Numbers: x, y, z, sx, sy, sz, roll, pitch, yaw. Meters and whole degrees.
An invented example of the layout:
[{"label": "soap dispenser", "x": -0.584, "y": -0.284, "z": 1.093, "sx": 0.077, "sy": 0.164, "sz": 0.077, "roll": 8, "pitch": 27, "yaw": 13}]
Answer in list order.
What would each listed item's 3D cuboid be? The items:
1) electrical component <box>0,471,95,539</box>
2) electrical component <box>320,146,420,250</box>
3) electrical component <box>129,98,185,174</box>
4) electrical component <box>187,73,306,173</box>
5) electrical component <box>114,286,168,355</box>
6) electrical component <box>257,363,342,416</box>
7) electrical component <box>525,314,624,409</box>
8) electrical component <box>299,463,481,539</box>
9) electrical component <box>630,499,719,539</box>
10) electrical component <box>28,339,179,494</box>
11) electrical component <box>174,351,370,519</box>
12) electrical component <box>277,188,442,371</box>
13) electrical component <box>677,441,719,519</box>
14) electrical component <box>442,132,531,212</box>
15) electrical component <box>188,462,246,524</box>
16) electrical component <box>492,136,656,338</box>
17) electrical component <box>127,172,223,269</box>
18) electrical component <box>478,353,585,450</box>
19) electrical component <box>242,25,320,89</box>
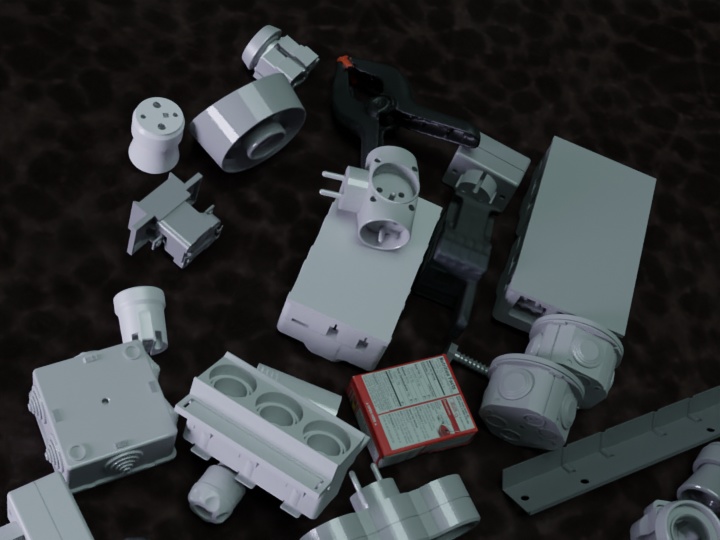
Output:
[{"label": "electrical component", "x": -0.229, "y": 0.188, "z": 0.738, "sx": 0.077, "sy": 0.047, "sz": 0.065, "roll": -22, "pitch": 67, "yaw": -28}, {"label": "electrical component", "x": 0.006, "y": -0.064, "z": 0.891, "sx": 0.079, "sy": 0.044, "sz": 0.077, "roll": 12, "pitch": 56, "yaw": -9}, {"label": "electrical component", "x": -0.178, "y": -0.118, "z": 0.941, "sx": 0.045, "sy": 0.055, "sz": 0.045, "roll": 8, "pitch": 57, "yaw": -12}, {"label": "electrical component", "x": -0.099, "y": -0.134, "z": 0.952, "sx": 0.099, "sy": 0.099, "sz": 0.064, "roll": -29, "pitch": 77, "yaw": -29}, {"label": "electrical component", "x": -0.173, "y": 0.041, "z": 0.853, "sx": 0.040, "sy": 0.040, "sz": 0.046, "roll": -5, "pitch": 67, "yaw": -19}, {"label": "electrical component", "x": -0.060, "y": 0.104, "z": 0.844, "sx": 0.081, "sy": 0.043, "sz": 0.043, "roll": 22, "pitch": 55, "yaw": -2}, {"label": "electrical component", "x": 0.178, "y": 0.077, "z": 0.910, "sx": 0.080, "sy": 0.080, "sz": 0.051, "roll": 24, "pitch": 60, "yaw": -1}, {"label": "electrical component", "x": 0.016, "y": 0.181, "z": 0.812, "sx": 0.138, "sy": 0.052, "sz": 0.073, "roll": -16, "pitch": 64, "yaw": -24}, {"label": "electrical component", "x": 0.254, "y": 0.217, "z": 0.857, "sx": 0.058, "sy": 0.057, "sz": 0.078, "roll": 11, "pitch": 56, "yaw": -10}, {"label": "electrical component", "x": -0.191, "y": 0.107, "z": 0.800, "sx": 0.100, "sy": 0.048, "sz": 0.099, "roll": -16, "pitch": 65, "yaw": -25}, {"label": "electrical component", "x": -0.066, "y": 0.122, "z": 0.784, "sx": 0.121, "sy": 0.063, "sz": 0.079, "roll": 29, "pitch": 33, "yaw": 14}, {"label": "electrical component", "x": 0.000, "y": 0.000, "z": 0.916, "sx": 0.089, "sy": 0.061, "sz": 0.150, "roll": 24, "pitch": 55, "yaw": -1}, {"label": "electrical component", "x": 0.298, "y": 0.178, "z": 0.902, "sx": 0.045, "sy": 0.045, "sz": 0.055, "roll": 38, "pitch": 56, "yaw": 9}, {"label": "electrical component", "x": 0.112, "y": -0.081, "z": 1.008, "sx": 0.066, "sy": 0.047, "sz": 0.076, "roll": 29, "pitch": 55, "yaw": 2}, {"label": "electrical component", "x": -0.100, "y": 0.157, "z": 0.804, "sx": 0.035, "sy": 0.035, "sz": 0.061, "roll": 34, "pitch": 53, "yaw": 6}, {"label": "electrical component", "x": 0.197, "y": -0.020, "z": 0.987, "sx": 0.105, "sy": 0.060, "sz": 0.186, "roll": 23, "pitch": 55, "yaw": -2}, {"label": "electrical component", "x": -0.155, "y": -0.039, "z": 0.907, "sx": 0.064, "sy": 0.042, "sz": 0.081, "roll": 40, "pitch": 57, "yaw": 8}, {"label": "electrical component", "x": 0.139, "y": 0.107, "z": 0.880, "sx": 0.080, "sy": 0.080, "sz": 0.051, "roll": 24, "pitch": 61, "yaw": -1}, {"label": "electrical component", "x": -0.079, "y": -0.200, "z": 1.029, "sx": 0.055, "sy": 0.048, "sz": 0.066, "roll": 40, "pitch": 57, "yaw": 1}]
